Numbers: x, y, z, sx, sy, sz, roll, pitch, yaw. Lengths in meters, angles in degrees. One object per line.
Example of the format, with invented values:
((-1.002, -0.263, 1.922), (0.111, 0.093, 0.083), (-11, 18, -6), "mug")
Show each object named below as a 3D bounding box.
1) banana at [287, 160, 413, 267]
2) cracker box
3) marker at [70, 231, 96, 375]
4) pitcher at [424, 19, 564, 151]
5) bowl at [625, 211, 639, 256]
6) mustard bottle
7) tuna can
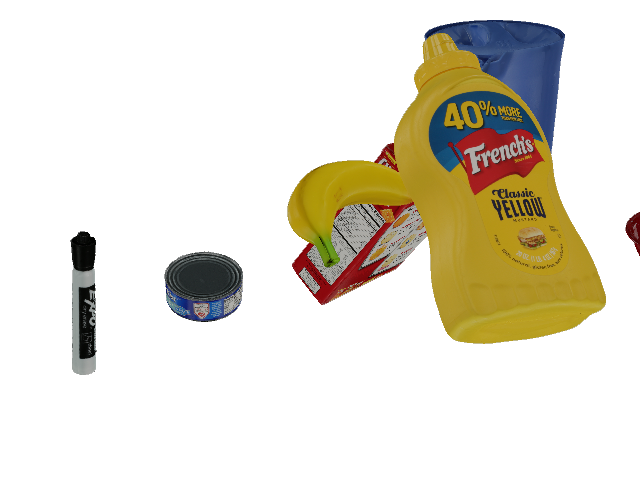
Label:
((0.021, -0.033, 0.859), (0.037, 0.069, 0.197), (-34, 1, 31), "banana")
((0.082, -0.033, 1.247), (0.163, 0.072, 0.214), (-22, -23, -50), "cracker box")
((-0.184, 0.049, 0.831), (0.020, 0.121, 0.020), (5, 26, -2), "marker")
((0.176, -0.098, 1.079), (0.149, 0.243, 0.145), (-11, 25, -19), "pitcher")
((0.407, 0.013, 1.135), (0.162, 0.055, 0.162), (-3, 23, 1), "bowl")
((0.094, -0.038, 0.626), (0.096, 0.191, 0.058), (-4, -24, -24), "mustard bottle")
((-0.128, 0.051, 1.176), (0.086, 0.034, 0.086), (2, 36, -2), "tuna can")
